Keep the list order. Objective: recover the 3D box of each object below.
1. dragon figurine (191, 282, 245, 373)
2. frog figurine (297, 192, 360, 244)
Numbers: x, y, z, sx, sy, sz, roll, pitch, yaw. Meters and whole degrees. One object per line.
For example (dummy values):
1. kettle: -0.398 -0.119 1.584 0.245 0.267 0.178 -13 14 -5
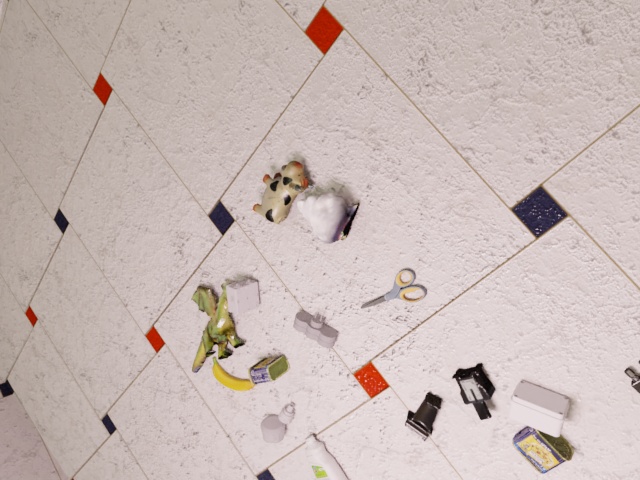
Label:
1. dragon figurine: -0.365 0.270 1.716 0.404 0.122 0.246 -38 63 36
2. frog figurine: 0.004 -0.067 1.334 0.160 0.125 0.134 25 137 14
